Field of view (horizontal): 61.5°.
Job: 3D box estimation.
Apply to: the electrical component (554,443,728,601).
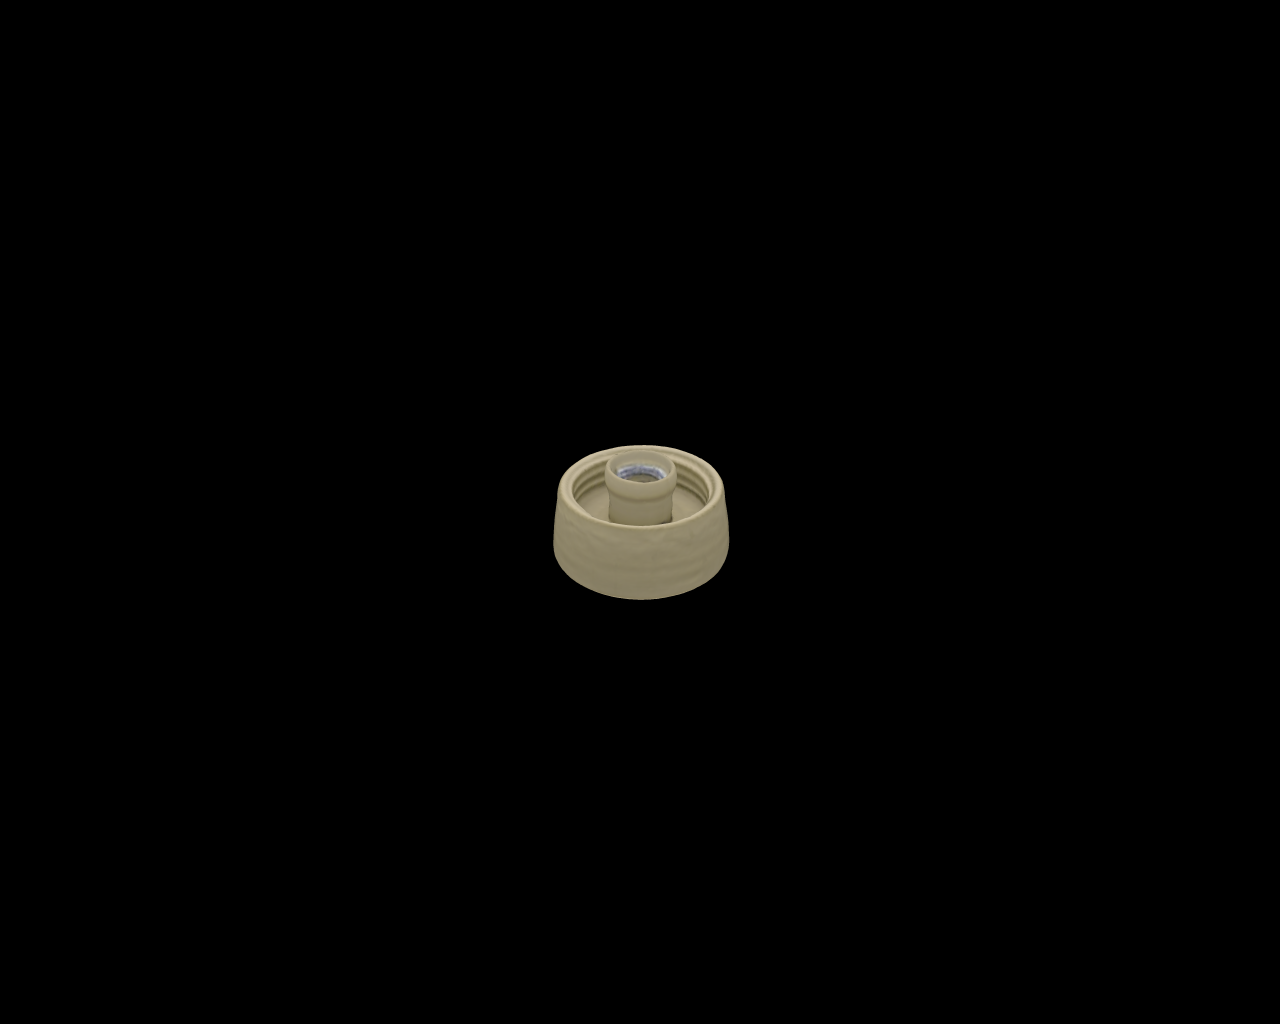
[{"bbox_3d":[0.001,-0.003,0.650,0.108,0.060,0.108,0,33,0],"label":"electrical component"}]
